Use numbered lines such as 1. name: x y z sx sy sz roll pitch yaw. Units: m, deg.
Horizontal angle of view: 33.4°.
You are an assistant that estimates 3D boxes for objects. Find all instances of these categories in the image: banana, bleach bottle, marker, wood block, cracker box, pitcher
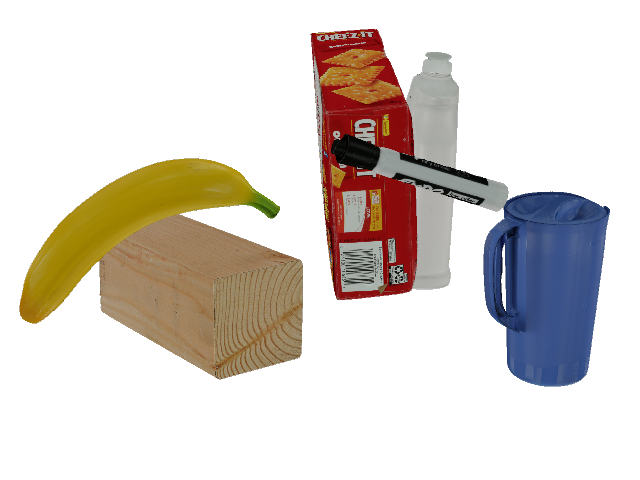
1. banana: -0.130 -0.009 0.735 0.198 0.069 0.037 -23 6 5
2. bleach bottle: 0.117 -0.079 1.173 0.068 0.251 0.102 0 25 -10
3. marker: 0.063 -0.043 0.672 0.121 0.020 0.020 16 -6 -20
4. wood block: -0.113 0.044 0.961 0.090 0.090 0.206 -11 19 -37
5. cracker box: 0.035 -0.073 0.910 0.072 0.164 0.213 -5 27 -1
6. pitcher: 0.294 0.066 1.400 0.149 0.243 0.144 5 21 15
